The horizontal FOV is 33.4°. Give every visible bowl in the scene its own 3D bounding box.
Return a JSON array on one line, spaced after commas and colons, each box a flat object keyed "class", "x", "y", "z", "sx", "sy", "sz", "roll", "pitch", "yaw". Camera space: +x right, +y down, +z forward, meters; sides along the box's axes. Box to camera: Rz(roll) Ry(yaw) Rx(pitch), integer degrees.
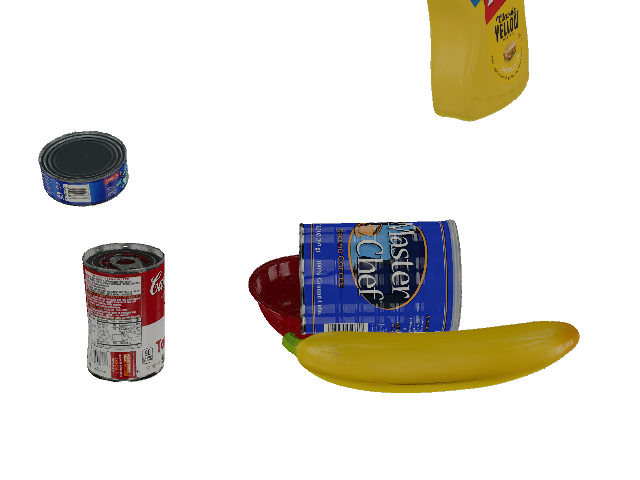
[{"class": "bowl", "x": -0.002, "y": 0.075, "z": 1.204, "sx": 0.162, "sy": 0.055, "sz": 0.162, "roll": 4, "pitch": 26, "yaw": -2}]

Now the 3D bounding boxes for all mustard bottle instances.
[{"class": "mustard bottle", "x": 0.113, "y": -0.190, "z": 0.773, "sx": 0.058, "sy": 0.191, "sz": 0.096, "roll": 18, "pitch": 40, "yaw": 37}]

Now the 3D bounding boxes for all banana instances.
[{"class": "banana", "x": 0.070, "y": 0.071, "z": 0.686, "sx": 0.198, "sy": 0.037, "sz": 0.069, "roll": 0, "pitch": 26, "yaw": 5}]

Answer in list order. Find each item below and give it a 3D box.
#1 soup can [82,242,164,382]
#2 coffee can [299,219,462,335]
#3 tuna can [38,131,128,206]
[{"class": "soup can", "x": -0.166, "y": 0.061, "z": 0.904, "sx": 0.068, "sy": 0.102, "sz": 0.068, "roll": 2, "pitch": 19, "yaw": -1}, {"class": "coffee can", "x": 0.052, "y": 0.034, "z": 0.968, "sx": 0.140, "sy": 0.103, "sz": 0.103, "roll": -1, "pitch": 0, "yaw": 1}, {"class": "tuna can", "x": -0.234, "y": -0.072, "z": 1.062, "sx": 0.086, "sy": 0.034, "sz": 0.086, "roll": 1, "pitch": 40, "yaw": -1}]
